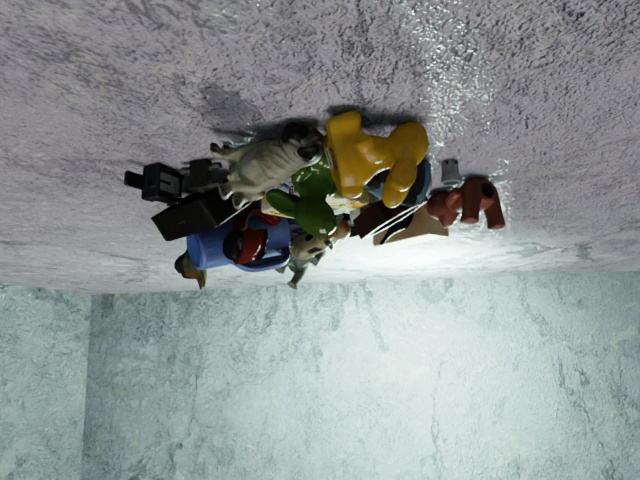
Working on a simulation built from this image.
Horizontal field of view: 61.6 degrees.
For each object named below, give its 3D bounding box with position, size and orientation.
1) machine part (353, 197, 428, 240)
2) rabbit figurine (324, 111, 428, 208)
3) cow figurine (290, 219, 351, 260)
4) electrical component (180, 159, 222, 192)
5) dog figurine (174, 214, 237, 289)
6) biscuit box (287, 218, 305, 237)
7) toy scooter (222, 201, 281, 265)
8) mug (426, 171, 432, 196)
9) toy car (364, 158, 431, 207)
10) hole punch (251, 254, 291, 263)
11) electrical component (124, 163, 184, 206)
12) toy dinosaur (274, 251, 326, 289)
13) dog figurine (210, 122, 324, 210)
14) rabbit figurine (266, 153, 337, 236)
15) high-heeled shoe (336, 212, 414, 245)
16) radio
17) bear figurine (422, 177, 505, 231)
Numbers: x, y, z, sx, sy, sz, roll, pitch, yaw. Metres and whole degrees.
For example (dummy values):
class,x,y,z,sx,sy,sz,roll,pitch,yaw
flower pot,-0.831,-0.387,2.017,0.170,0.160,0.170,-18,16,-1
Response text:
class,x,y,z,sx,sy,sz,roll,pitch,yaw
machine part,0.160,-0.067,1.246,0.179,0.056,0.179,-31,173,-4
rabbit figurine,0.104,-0.141,0.883,0.173,0.162,0.121,-17,160,-13
cow figurine,-0.003,-0.004,1.423,0.195,0.085,0.127,-25,178,34
electrical component,-0.238,-0.127,1.071,0.094,0.063,0.021,-4,169,20
dog figurine,-0.288,0.022,1.436,0.191,0.219,0.108,4,171,-20
biscuit box,-0.078,-0.046,1.512,0.063,0.059,0.202,1,168,-12
toy scooter,-0.154,-0.025,1.272,0.135,0.184,0.075,15,164,-36
mug,0.186,-0.118,1.127,0.110,0.080,0.107,-12,173,20
toy car,0.126,-0.123,1.032,0.161,0.109,0.103,12,175,-27
hole punch,-0.143,0.029,1.534,0.142,0.092,0.115,-11,163,43
electrical component,-0.336,-0.117,1.095,0.048,0.075,0.119,-7,164,30
toy dinosaur,-0.041,0.024,1.710,0.131,0.192,0.405,37,141,-12
dog figurine,-0.078,-0.135,0.958,0.191,0.121,0.172,-14,-175,6
rabbit figurine,-0.021,-0.089,1.010,0.159,0.170,0.121,-7,167,24
high-heeled shoe,0.129,-0.073,1.471,0.249,0.145,0.086,25,162,32
radio,-0.264,-0.069,1.198,0.230,0.073,0.131,-10,-156,46
bear figurine,0.325,-0.070,1.272,0.120,0.132,0.196,11,158,-29
